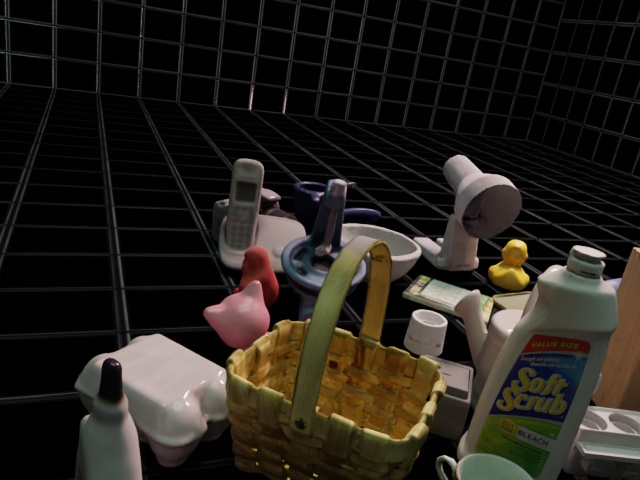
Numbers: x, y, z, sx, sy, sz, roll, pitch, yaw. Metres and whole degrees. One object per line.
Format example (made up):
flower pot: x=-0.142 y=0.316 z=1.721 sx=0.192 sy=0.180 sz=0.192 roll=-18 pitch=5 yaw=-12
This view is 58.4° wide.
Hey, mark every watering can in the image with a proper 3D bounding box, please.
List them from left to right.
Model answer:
watering can: x=0.238 y=0.118 z=0.671 sx=0.172 sy=0.194 sz=0.101 roll=15 pitch=20 yaw=16

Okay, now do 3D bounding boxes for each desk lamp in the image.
desk lamp: x=0.279 y=-0.047 z=1.117 sx=0.118 sy=0.213 sz=0.202 roll=2 pitch=21 yaw=-20

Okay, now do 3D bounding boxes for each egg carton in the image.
egg carton: x=-0.159 y=0.153 z=0.567 sx=0.150 sy=0.069 sz=0.107 roll=20 pitch=22 yaw=26

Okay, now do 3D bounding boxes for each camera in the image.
camera: x=-0.109 y=-0.038 z=1.072 sx=0.136 sy=0.101 sz=0.144 roll=25 pitch=25 yaw=36

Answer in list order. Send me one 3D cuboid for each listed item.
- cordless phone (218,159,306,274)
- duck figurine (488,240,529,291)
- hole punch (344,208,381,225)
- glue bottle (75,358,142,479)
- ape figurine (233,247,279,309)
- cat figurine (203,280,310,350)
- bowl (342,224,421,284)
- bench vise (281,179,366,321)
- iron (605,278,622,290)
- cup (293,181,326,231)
cordless phone: x=-0.091 y=-0.037 z=0.954 sx=0.148 sy=0.185 sz=0.094 roll=5 pitch=20 yaw=-13
duck figurine: x=0.369 y=0.043 z=1.100 sx=0.077 sy=0.086 sz=0.105 roll=15 pitch=20 yaw=15
hole punch: x=0.054 y=-0.034 z=1.154 sx=0.109 sy=0.091 sz=0.100 roll=0 pitch=22 yaw=-25
glue bottle: x=-0.150 y=0.158 z=0.404 sx=0.037 sy=0.173 sz=0.077 roll=-6 pitch=25 yaw=-36
ape figurine: x=-0.096 y=0.052 z=0.843 sx=0.076 sy=0.092 sz=0.078 roll=16 pitch=21 yaw=17
cat figurine: x=-0.070 y=0.107 z=0.665 sx=0.128 sy=0.118 sz=0.067 roll=9 pitch=20 yaw=-1
bowl: x=0.089 y=0.033 z=1.012 sx=0.167 sy=0.075 sz=0.167 roll=9 pitch=20 yaw=-3
bench vise: x=-0.004 y=0.003 z=0.834 sx=0.122 sy=0.220 sz=0.207 roll=2 pitch=21 yaw=-20
iron: x=0.474 y=0.116 z=0.866 sx=0.259 sy=0.141 sz=0.118 roll=1 pitch=21 yaw=-23
cup: x=-0.017 y=-0.063 z=1.194 sx=0.092 sy=0.095 sz=0.117 roll=7 pitch=20 yaw=-7
